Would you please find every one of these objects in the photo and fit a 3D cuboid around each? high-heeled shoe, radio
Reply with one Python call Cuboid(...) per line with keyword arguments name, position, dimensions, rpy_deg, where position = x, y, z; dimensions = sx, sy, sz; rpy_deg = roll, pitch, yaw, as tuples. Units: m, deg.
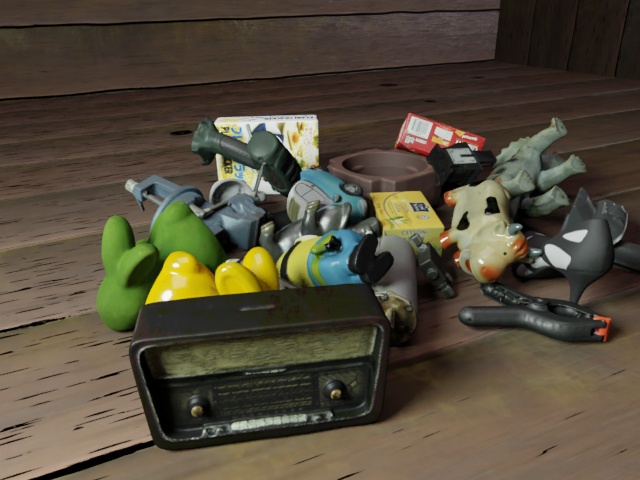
Cuboid(name="high-heeled shoe", position=(0.331, -0.004, 0.753), dimensions=(0.086, 0.145, 0.249), rpy_deg=(0, 26, 1))
Cuboid(name="radio", position=(-0.053, 0.120, 0.515), dimensions=(0.230, 0.131, 0.073), rpy_deg=(-4, 25, -7))

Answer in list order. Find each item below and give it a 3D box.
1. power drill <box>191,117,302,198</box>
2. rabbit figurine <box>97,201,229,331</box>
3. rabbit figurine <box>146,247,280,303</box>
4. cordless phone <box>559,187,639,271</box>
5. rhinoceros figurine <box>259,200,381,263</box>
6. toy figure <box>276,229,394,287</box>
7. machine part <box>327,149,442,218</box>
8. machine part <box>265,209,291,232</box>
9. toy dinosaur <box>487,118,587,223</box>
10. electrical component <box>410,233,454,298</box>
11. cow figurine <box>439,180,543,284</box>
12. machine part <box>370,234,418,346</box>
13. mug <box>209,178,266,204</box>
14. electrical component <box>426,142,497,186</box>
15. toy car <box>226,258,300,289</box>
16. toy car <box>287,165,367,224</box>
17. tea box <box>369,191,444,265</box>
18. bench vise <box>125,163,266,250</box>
Cuboid(name="power drill", position=(-0.130, -0.145, 1.022), dimensions=(0.207, 0.086, 0.232), rpy_deg=(27, -10, 14))
Cuboid(name="rabbit figurine", position=(-0.211, 0.042, 0.687), dimensions=(0.121, 0.159, 0.170), rpy_deg=(32, 64, 24))
Cuboid(name="rabbit figurine", position=(-0.097, 0.086, 0.603), dimensions=(0.173, 0.162, 0.122), rpy_deg=(25, 19, 13))
Cuboid(name="cordless phone", position=(0.479, -0.003, 0.847), dimensions=(0.184, 0.088, 0.146), rpy_deg=(23, 31, 22))
Cuboid(name="rhinoceros figurine", position=(-0.002, -0.002, 0.813), dimensions=(0.190, 0.112, 0.073), rpy_deg=(-18, 5, -6))
Cuboid(name="toy figure", position=(0.008, 0.031, 0.673), dimensions=(0.089, 0.082, 0.180), rpy_deg=(-28, 12, -29))
Cuboid(name="machine part", position=(0.128, -0.115, 1.081), dimensions=(0.201, 0.087, 0.201), rpy_deg=(-17, 29, -34))
Cuboid(name="machine part", position=(-0.043, -0.047, 1.000), dimensions=(0.139, 0.039, 0.084), rpy_deg=(-20, 38, -38))
Cuboid(name="toy dinosaur", position=(0.353, -0.091, 0.976), dimensions=(0.405, 0.131, 0.192), rpy_deg=(-37, -2, -35))
Cuboid(name="electrical component", position=(0.157, 0.035, 0.752), dimensions=(0.021, 0.094, 0.063), rpy_deg=(-33, 14, 21))
Cuboid(name="cow figurine", position=(0.240, -0.014, 0.768), dimensions=(0.127, 0.085, 0.195), rpy_deg=(-28, 28, 36))
Cuboid(name="machine part", position=(0.089, 0.061, 0.706), dimensions=(0.079, 0.079, 0.243), rpy_deg=(2, 24, 7))
Cuboid(name="mug", position=(-0.164, -0.086, 1.040), dimensions=(0.109, 0.080, 0.107), rpy_deg=(-13, 16, -15))
Cuboid(name="electrical component", position=(0.269, -0.145, 1.012), dimensions=(0.119, 0.047, 0.075), rpy_deg=(-9, 59, -27))
Cuboid(name="toy car", position=(-0.043, 0.081, 0.653), dimensions=(0.202, 0.073, 0.056), rpy_deg=(22, 44, 30))
Cuboid(name="toy car", position=(-0.002, -0.057, 0.904), dimensions=(0.103, 0.109, 0.162), rpy_deg=(-18, 46, -37))
Cuboid(name="tea box", position=(0.139, -0.023, 0.898), dimensions=(0.098, 0.068, 0.170), rpy_deg=(-3, 24, -3))
Cuboid(name="bench vise", position=(-0.217, -0.054, 0.904), dimensions=(0.241, 0.128, 0.224), rpy_deg=(27, 50, 20))
